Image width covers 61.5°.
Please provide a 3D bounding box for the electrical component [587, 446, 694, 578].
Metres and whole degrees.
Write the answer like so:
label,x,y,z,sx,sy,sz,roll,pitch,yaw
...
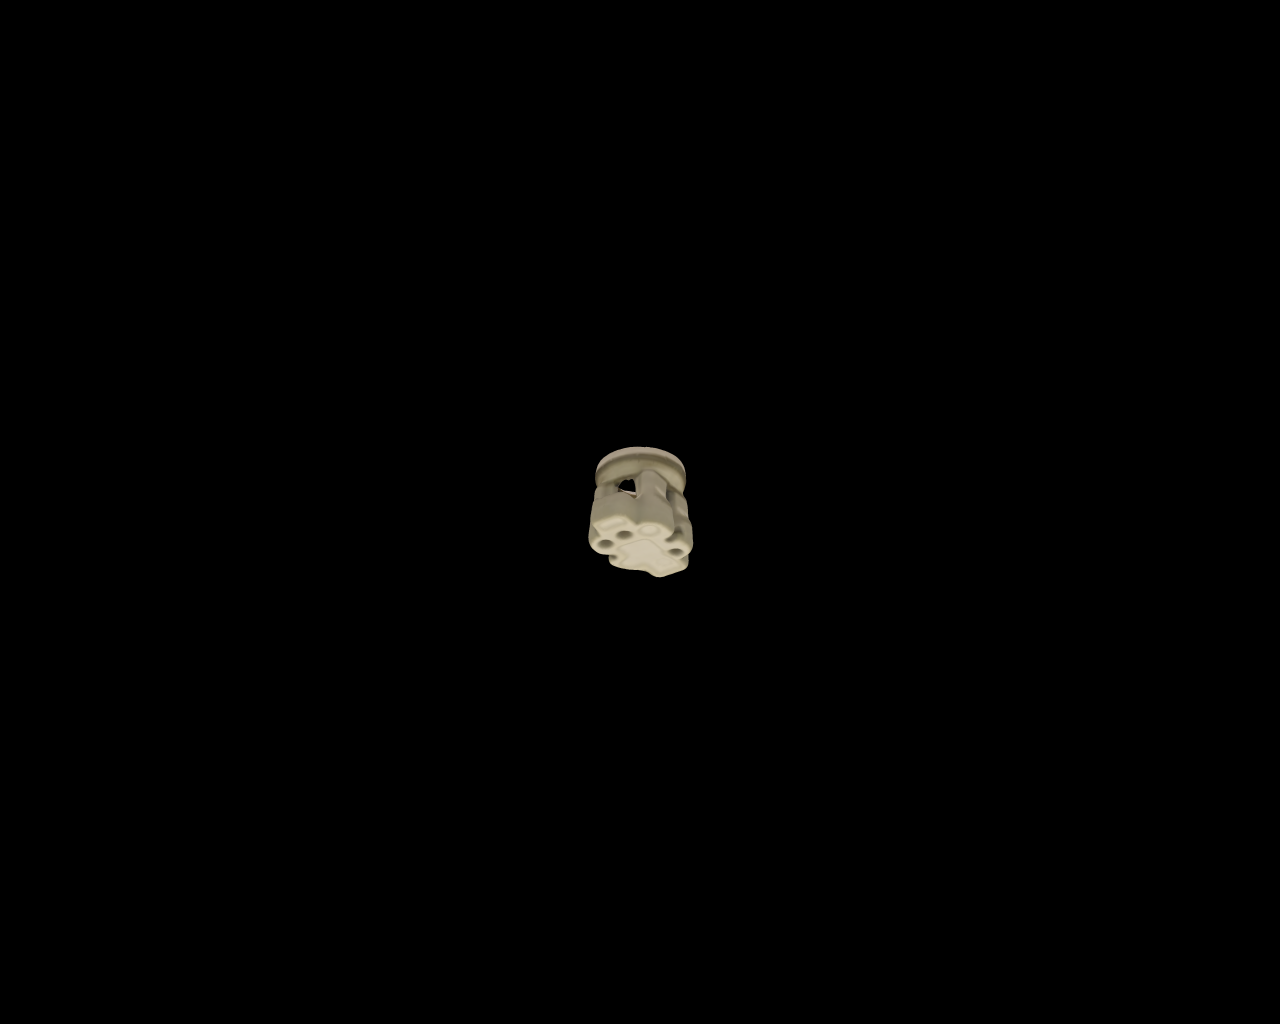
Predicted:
label,x,y,z,sx,sy,sz,roll,pitch,yaw
electrical component,0.001,-0.003,0.650,0.058,0.057,0.078,-18,-35,27
